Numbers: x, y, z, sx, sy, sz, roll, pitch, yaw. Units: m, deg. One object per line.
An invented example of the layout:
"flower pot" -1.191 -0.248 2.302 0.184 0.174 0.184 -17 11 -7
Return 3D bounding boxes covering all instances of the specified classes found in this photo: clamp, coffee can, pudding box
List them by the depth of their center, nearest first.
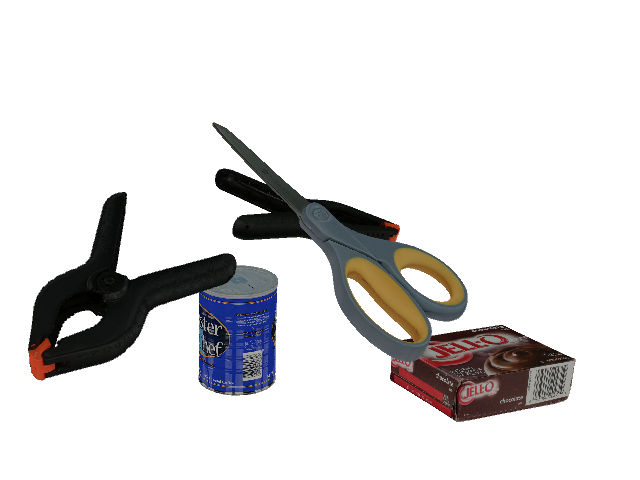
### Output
"clamp" -0.160 0.031 0.792 0.120 0.039 0.171 33 50 26
"pudding box" 0.124 0.100 0.823 0.113 0.039 0.090 -3 16 -30
"clamp" -0.012 -0.020 1.157 0.210 0.036 0.164 15 20 -11
"coffee can" -0.107 0.115 1.383 0.103 0.140 0.103 2 19 -1

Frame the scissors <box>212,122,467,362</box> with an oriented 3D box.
"scissors" 0.017 -0.009 0.657 0.096 0.202 0.016 -8 -40 -36
